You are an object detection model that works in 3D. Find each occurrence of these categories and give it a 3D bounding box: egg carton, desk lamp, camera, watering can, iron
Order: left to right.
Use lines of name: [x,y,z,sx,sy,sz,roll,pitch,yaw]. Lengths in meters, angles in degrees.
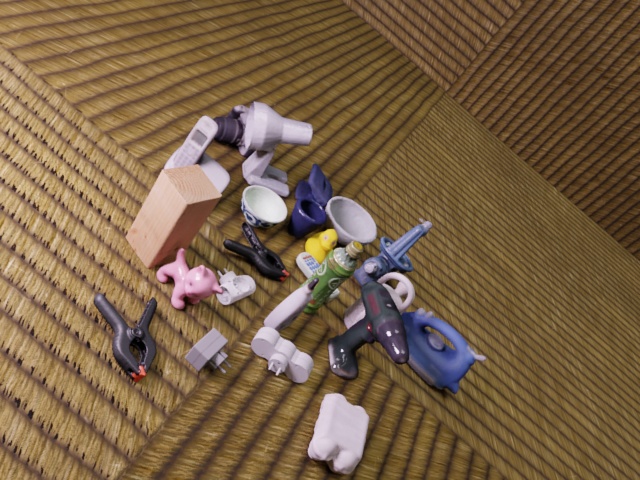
camera: [-0.231,-0.317,1.587,0.137,0.100,0.143,7,48,-39]
desk lamp: [-0.127,-0.245,1.511,0.204,0.213,0.118,18,41,-29]
egg carton: [0.038,0.380,1.125,0.107,0.069,0.150,34,36,-10]
watering can: [0.153,0.147,1.372,0.101,0.193,0.173,38,35,-4]
iron: [0.282,0.250,1.430,0.258,0.141,0.119,44,35,4]

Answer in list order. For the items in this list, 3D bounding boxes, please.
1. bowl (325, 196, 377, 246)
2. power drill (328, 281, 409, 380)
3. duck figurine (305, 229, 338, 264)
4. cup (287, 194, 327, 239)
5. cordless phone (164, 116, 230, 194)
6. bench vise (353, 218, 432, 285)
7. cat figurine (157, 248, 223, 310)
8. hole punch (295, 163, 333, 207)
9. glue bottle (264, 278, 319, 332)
bowl: [0.073,-0.037,1.597,0.168,0.074,0.167,25,38,-21]
power drill: [0.106,0.213,1.247,0.076,0.208,0.229,20,40,-27]
duck figurine: [0.014,0.005,1.487,0.078,0.086,0.104,32,36,-13]
cup: [-0.043,-0.059,1.495,0.092,0.094,0.117,23,39,-23]
cordless phone: [-0.267,-0.186,1.342,0.148,0.184,0.094,38,35,-5]
bench vise: [0.203,0.044,1.507,0.121,0.219,0.208,41,35,0]
cat figurine: [-0.253,0.075,1.136,0.067,0.117,0.127,-15,63,-50]
hole punch: [-0.005,-0.149,1.630,0.101,0.091,0.108,30,37,-15]
glue bottle: [-0.050,0.133,1.216,0.037,0.173,0.078,52,37,15]
